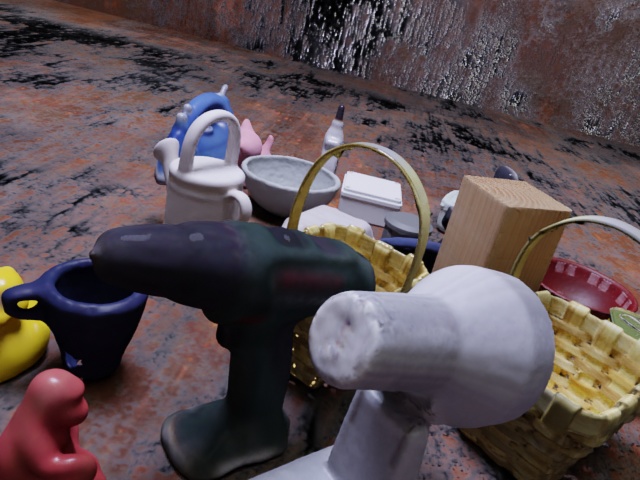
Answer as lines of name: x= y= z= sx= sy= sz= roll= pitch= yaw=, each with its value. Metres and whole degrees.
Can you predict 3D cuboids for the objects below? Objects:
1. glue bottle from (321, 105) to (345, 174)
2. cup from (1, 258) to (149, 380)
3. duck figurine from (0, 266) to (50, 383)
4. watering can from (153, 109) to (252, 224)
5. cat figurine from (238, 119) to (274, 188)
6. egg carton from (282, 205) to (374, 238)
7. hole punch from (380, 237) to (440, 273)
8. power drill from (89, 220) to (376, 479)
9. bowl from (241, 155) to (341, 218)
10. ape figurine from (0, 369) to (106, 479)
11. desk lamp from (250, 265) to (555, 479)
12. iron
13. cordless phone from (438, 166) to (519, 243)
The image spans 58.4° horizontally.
glue bottle: x=0.021 y=-0.165 z=1.060 sx=0.037 sy=0.173 sz=0.078 roll=13 pitch=24 yaw=-1
cup: x=-0.215 y=0.077 z=0.509 sx=0.118 sy=0.095 sz=0.091 roll=-2 pitch=28 yaw=-30
duck figurine: x=-0.284 y=0.064 z=0.512 sx=0.077 sy=0.086 sz=0.104 roll=10 pitch=24 yaw=-8
watering can: x=-0.156 y=-0.079 z=0.756 sx=0.172 sy=0.194 sz=0.101 roll=18 pitch=25 yaw=11
cat figurine: x=-0.125 y=-0.160 z=1.041 sx=0.067 sy=0.118 sz=0.128 roll=26 pitch=27 yaw=25
egg carton: x=0.007 y=0.003 z=0.816 sx=0.107 sy=0.069 sz=0.151 roll=25 pitch=26 yaw=23
hole punch: x=0.131 y=0.025 z=0.807 sx=0.108 sy=0.091 sz=0.101 roll=11 pitch=24 yaw=-5
power drill: x=-0.063 y=0.079 z=0.445 sx=0.230 sy=0.208 sz=0.075 roll=-7 pitch=31 yaw=-38
bowl: x=-0.053 y=-0.082 z=0.962 sx=0.167 sy=0.075 sz=0.167 roll=11 pitch=24 yaw=-5
ape figurine: x=-0.188 y=0.133 z=0.405 sx=0.076 sy=0.092 sz=0.077 roll=5 pitch=25 yaw=-18
desk lamp: x=0.050 y=0.122 z=0.405 sx=0.204 sy=0.213 sz=0.117 roll=-7 pitch=31 yaw=-38
iron: x=-0.224 y=-0.202 z=1.050 sx=0.118 sy=0.141 sz=0.258 roll=16 pitch=24 yaw=7
cordless phone: x=0.254 y=-0.036 z=0.888 sx=0.094 sy=0.185 sz=0.147 roll=6 pitch=25 yaw=-17
